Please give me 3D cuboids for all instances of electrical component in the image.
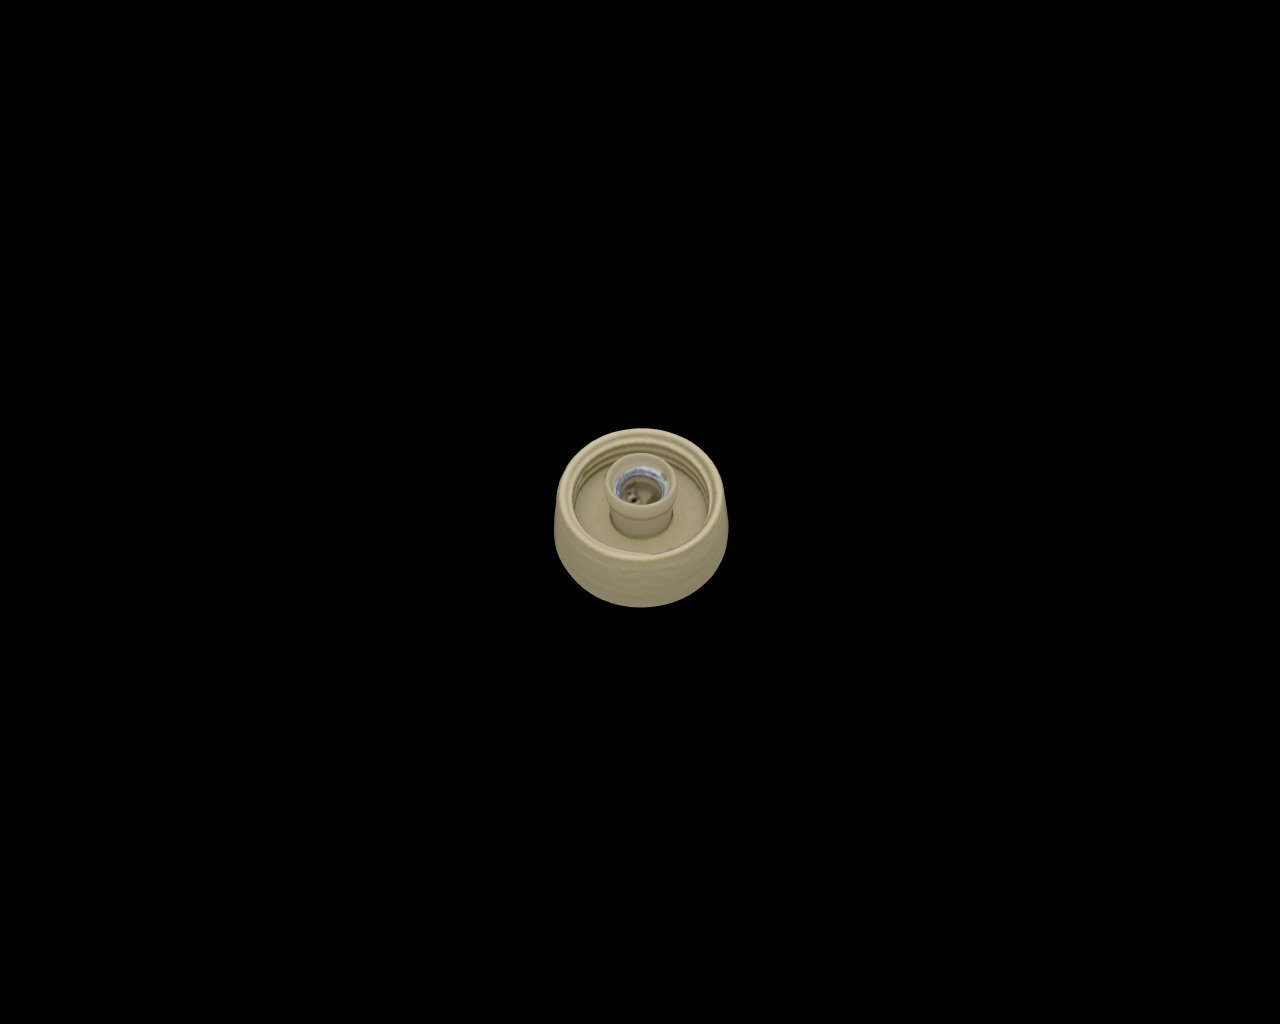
[{"bbox_3d":[0.001,-0.003,0.650,0.108,0.108,0.060,0,-34,0],"label":"electrical component"}]
